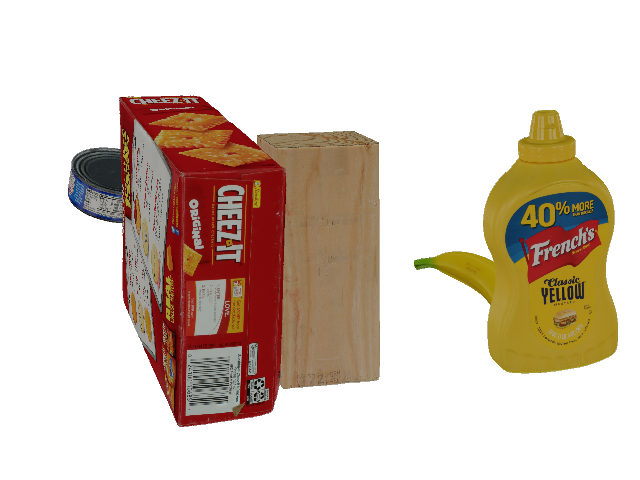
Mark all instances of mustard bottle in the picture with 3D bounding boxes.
[{"bbox_3d":[0.170,-0.001,0.790,0.096,0.191,0.058,-7,16,-7],"label":"mustard bottle"}]

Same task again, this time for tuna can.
[{"bbox_3d":[-0.188,-0.051,0.981,0.086,0.034,0.086,13,28,-7],"label":"tuna can"}]

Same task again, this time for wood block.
[{"bbox_3d":[-0.002,0.014,0.928,0.090,0.206,0.091,-4,13,-12],"label":"wood block"}]

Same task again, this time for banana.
[{"bbox_3d":[0.177,0.060,1.116,0.069,0.037,0.198,-36,39,-8],"label":"banana"}]

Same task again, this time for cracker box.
[{"bbox_3d":[-0.086,0.002,0.724,0.072,0.164,0.214,-4,20,-18],"label":"cracker box"}]
